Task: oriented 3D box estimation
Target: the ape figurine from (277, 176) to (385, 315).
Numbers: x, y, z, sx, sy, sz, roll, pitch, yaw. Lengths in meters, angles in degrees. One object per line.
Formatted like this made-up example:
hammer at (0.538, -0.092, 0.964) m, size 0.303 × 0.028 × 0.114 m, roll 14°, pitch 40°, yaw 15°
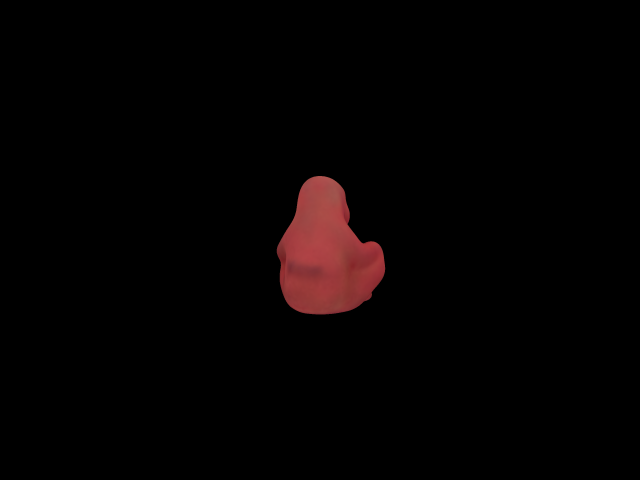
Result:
ape figurine at (0.004, 0.001, 0.400) m, size 0.077 × 0.092 × 0.076 m, roll 6°, pitch 11°, yaw 32°
